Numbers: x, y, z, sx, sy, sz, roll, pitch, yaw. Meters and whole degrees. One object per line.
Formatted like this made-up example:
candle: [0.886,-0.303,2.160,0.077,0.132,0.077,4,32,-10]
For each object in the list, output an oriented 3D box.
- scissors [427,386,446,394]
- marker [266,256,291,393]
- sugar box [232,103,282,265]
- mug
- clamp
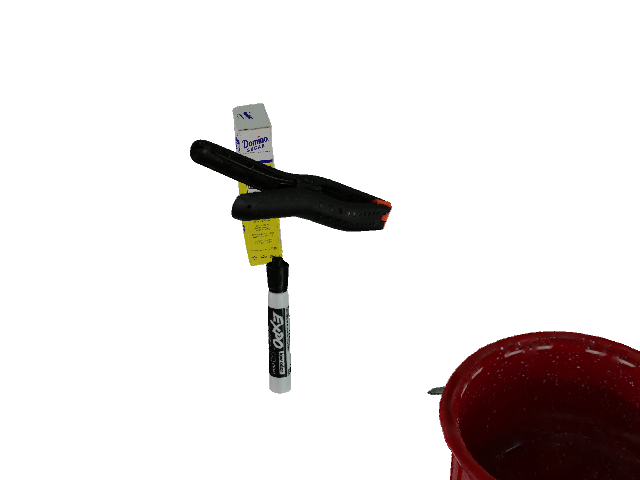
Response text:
scissors: [0.183,0.108,0.906,0.201,0.016,0.096,5,29,-7]
marker: [-0.035,0.071,0.894,0.020,0.121,0.020,0,21,0]
sugar box: [-0.077,-0.068,1.293,0.048,0.176,0.093,-9,25,-6]
mug: [0.101,0.095,0.393,0.117,0.081,0.093,5,36,9]
clamp: [-0.020,-0.041,1.060,0.209,0.036,0.165,14,20,-21]
